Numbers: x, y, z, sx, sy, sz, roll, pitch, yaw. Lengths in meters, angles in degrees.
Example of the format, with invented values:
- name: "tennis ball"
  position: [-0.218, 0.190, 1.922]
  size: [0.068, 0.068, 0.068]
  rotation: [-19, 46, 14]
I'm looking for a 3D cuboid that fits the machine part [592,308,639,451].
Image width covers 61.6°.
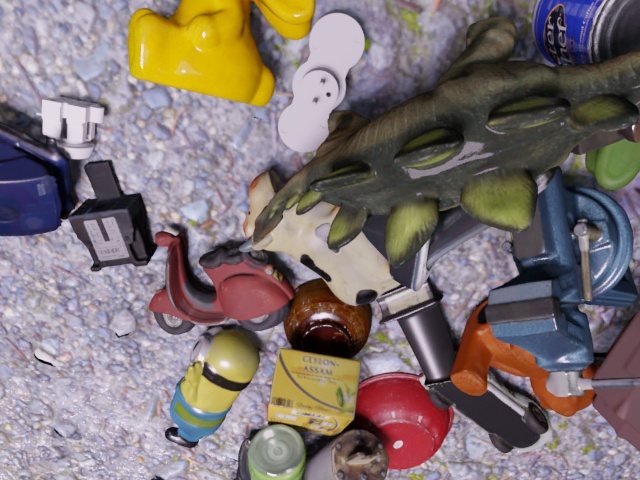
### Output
- name: "machine part"
  position: [0.418, 0.136, 0.599]
  size: [0.201, 0.087, 0.200]
  rotation: [8, 116, -27]

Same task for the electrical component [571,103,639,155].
- name: "electrical component"
  position: [0.249, -0.115, 0.491]
  size: [0.078, 0.102, 0.045]
  rotation: [-16, 117, -2]

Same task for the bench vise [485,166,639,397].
- name: "bench vise"
  position: [0.261, 0.040, 0.536]
  size: [0.240, 0.223, 0.129]
  rotation: [8, 150, -39]

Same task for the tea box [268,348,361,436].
- name: "tea box"
  position: [-0.012, 0.189, 0.653]
  size: [0.098, 0.068, 0.169]
  rotation: [11, 154, -2]

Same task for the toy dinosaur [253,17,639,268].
- name: "toy dinosaur"
  position: [0.113, -0.076, 0.393]
  size: [0.472, 0.198, 0.105]
  rotation: [-24, 115, 31]

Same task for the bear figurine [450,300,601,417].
- name: "bear figurine"
  position: [0.260, 0.158, 0.637]
  size: [0.195, 0.132, 0.120]
  rotation: [45, 124, -12]

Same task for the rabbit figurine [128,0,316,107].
- name: "rabbit figurine"
  position: [-0.085, -0.213, 0.476]
  size: [0.162, 0.122, 0.173]
  rotation: [8, 99, -4]

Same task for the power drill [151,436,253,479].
- name: "power drill"
  position: [-0.157, 0.390, 0.812]
  size: [0.207, 0.086, 0.231]
  rotation: [-13, 119, 1]

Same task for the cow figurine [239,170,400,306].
- name: "cow figurine"
  position: [-0.001, -0.002, 0.595]
  size: [0.127, 0.085, 0.194]
  rotation: [-41, 109, 14]

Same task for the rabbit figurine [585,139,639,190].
- name: "rabbit figurine"
  position: [0.345, -0.101, 0.523]
  size: [0.159, 0.121, 0.170]
  rotation: [-27, 95, 23]

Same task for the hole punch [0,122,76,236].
- name: "hole punch"
  position: [-0.328, -0.054, 0.559]
  size: [0.116, 0.092, 0.142]
  rotation: [23, 142, -6]

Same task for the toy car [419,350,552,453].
- name: "toy car"
  position: [0.219, 0.213, 0.706]
  size: [0.201, 0.056, 0.073]
  rotation: [37, 119, -13]

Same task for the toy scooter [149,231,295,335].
- name: "toy scooter"
  position: [-0.126, 0.044, 0.629]
  size: [0.184, 0.075, 0.135]
  rotation: [-8, 117, 12]

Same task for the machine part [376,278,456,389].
- name: "machine part"
  position: [0.124, 0.110, 0.649]
  size: [0.084, 0.039, 0.139]
  rotation: [-28, 86, 9]

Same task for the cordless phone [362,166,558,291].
- name: "cordless phone"
  position: [0.142, -0.042, 0.510]
  size: [0.088, 0.146, 0.184]
  rotation: [50, 132, -6]

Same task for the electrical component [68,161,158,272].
- name: "electrical component"
  position: [-0.239, -0.027, 0.613]
  size: [0.075, 0.048, 0.119]
  rotation: [-4, 118, 5]

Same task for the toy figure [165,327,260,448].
- name: "toy figure"
  position: [-0.142, 0.193, 0.703]
  size: [0.089, 0.082, 0.180]
  rotation: [16, 113, -18]

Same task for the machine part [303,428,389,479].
- name: "machine part"
  position: [0.024, 0.309, 0.718]
  size: [0.079, 0.079, 0.243]
  rotation: [20, 143, -7]
